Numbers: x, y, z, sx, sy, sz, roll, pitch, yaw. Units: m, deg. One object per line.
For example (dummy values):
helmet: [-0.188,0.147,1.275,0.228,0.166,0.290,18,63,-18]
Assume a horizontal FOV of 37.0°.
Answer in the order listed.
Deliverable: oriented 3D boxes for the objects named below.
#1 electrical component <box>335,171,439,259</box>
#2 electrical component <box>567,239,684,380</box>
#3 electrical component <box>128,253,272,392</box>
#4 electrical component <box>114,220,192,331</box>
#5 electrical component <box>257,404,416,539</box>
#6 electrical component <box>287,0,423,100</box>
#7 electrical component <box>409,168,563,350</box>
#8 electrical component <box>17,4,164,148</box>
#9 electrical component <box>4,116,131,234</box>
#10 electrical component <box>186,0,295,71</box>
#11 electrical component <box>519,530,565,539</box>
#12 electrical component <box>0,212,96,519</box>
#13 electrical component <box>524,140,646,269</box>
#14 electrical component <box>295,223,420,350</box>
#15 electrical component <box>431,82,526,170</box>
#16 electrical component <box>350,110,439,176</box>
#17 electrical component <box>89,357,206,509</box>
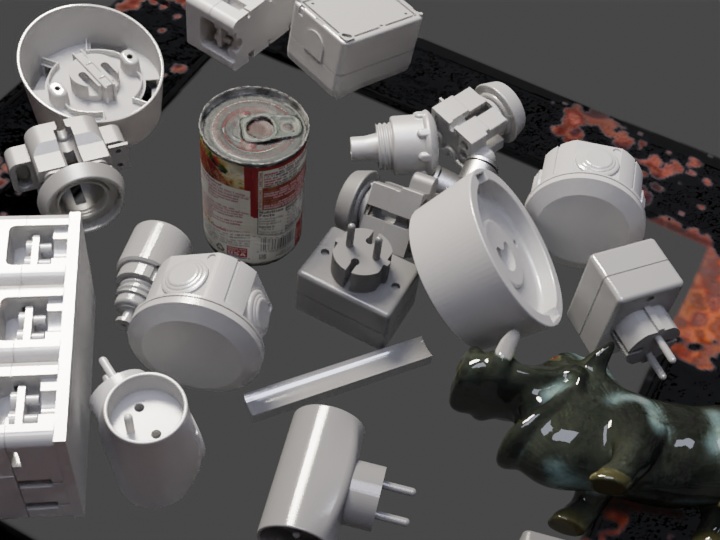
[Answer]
electrical component: [0.017,-0.038,0.720,0.055,0.066,0.048,21,11,19]
electrical component: [0.175,0.033,0.676,0.047,0.065,0.076,-14,55,-17]
electrical component: [-0.093,0.032,0.639,0.080,0.080,0.051,11,47,2]
electrical component: [-0.135,0.004,0.679,0.040,0.040,0.078,14,52,4]
electrical component: [-0.009,0.123,0.599,0.079,0.043,0.077,13,52,4]
electrical component: [0.000,-0.179,0.828,0.096,0.061,0.062,-27,59,-33]
electrical component: [0.073,-0.002,0.672,0.060,0.108,0.108,-28,48,26]
electrical component: [-0.189,-0.133,0.765,0.099,0.064,0.099,3,52,-4]
electrical component: [-0.189,-0.061,0.714,0.078,0.058,0.057,-16,53,-19]
electrical component: [-0.092,-0.208,0.842,0.056,0.050,0.089,33,56,17]
electrical component: [0.108,0.176,0.560,0.096,0.061,0.061,14,52,5]
electrical component: [-0.187,0.053,0.604,0.062,0.089,0.150,-2,53,-8]
electrical component: [0.152,-0.044,0.725,0.080,0.080,0.051,15,47,5]
electrical component: [0.000,0.000,0.674,0.066,0.076,0.047,26,54,13]
electrical component: [0.087,-0.107,0.789,0.055,0.048,0.066,-33,62,-19]
electrical component: [0.024,-0.088,0.768,0.062,0.048,0.048,-5,53,-1]
electrical component: [-0.124,0.082,0.597,0.044,0.077,0.079,-27,59,-24]
